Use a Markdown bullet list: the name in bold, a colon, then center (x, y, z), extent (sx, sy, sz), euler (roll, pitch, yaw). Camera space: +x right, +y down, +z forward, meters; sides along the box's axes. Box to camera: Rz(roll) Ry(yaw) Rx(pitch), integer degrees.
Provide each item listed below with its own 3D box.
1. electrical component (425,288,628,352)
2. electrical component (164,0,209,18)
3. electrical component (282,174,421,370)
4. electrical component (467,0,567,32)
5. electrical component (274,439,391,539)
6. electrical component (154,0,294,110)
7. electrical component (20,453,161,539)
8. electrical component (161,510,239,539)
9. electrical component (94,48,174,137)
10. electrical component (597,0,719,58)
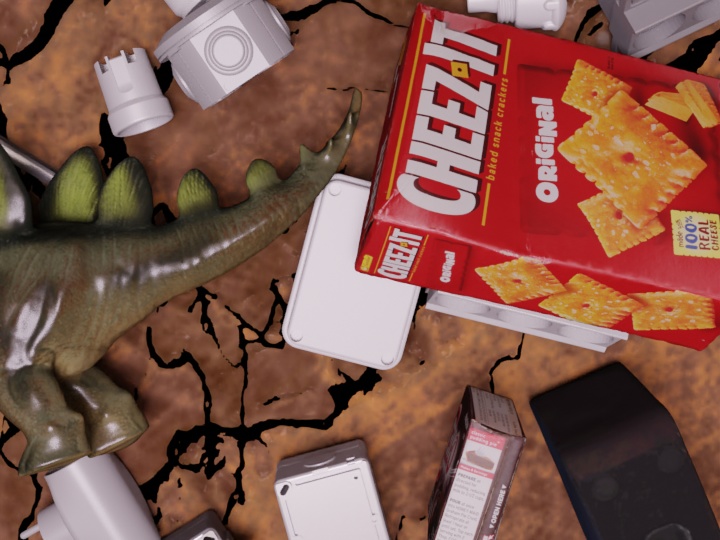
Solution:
- **electrical component**: center (0.110, 0.005, 0.690), extent (0.121, 0.078, 0.063), euler (14, 74, -3)
- **electrical component**: center (-0.112, -0.190, 0.672), extent (0.045, 0.045, 0.055), euler (-39, 96, 3)
- **electrical component**: center (0.000, 0.000, 0.690), extent (0.078, 0.057, 0.113), euler (15, 96, -3)
- **electrical component**: center (0.099, -0.174, 0.681), extent (0.062, 0.048, 0.048), euler (-3, 96, 6)
- **electrical component**: center (-0.014, 0.167, 0.706), extent (0.062, 0.061, 0.096), euler (-15, 97, -1)
- **electrical component**: center (-0.082, -0.138, 0.662), extent (0.080, 0.080, 0.051), euler (-34, 101, 2)
- **electrical component**: center (-0.185, 0.165, 0.711), extent (0.079, 0.043, 0.077), euler (-29, 96, 2)
- **electrical component**: center (-0.110, 0.205, 0.712), extent (0.096, 0.061, 0.061), euler (-32, 96, -6)
- **electrical component**: center (-0.145, -0.113, 0.683), extent (0.040, 0.040, 0.046), euler (-20, 90, 1)
- **electrical component**: center (0.210, -0.189, 0.671), extent (0.121, 0.078, 0.063), euler (-25, 75, 1)
